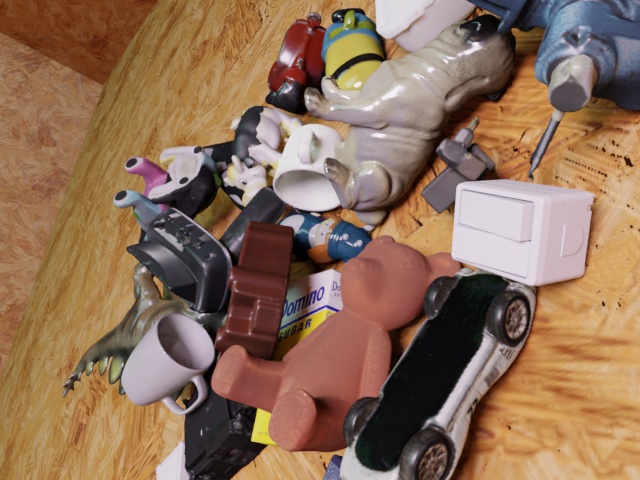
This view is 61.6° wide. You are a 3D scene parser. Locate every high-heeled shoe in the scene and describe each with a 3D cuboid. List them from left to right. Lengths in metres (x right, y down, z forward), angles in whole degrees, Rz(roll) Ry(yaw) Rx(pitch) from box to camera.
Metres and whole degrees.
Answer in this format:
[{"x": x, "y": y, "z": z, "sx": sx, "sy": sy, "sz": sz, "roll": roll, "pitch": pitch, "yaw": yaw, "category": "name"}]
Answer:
[{"x": -0.145, "y": -0.100, "z": 0.910, "sx": 0.249, "sy": 0.086, "sz": 0.145, "roll": 163, "pitch": 95, "yaw": -70, "category": "high-heeled shoe"}]

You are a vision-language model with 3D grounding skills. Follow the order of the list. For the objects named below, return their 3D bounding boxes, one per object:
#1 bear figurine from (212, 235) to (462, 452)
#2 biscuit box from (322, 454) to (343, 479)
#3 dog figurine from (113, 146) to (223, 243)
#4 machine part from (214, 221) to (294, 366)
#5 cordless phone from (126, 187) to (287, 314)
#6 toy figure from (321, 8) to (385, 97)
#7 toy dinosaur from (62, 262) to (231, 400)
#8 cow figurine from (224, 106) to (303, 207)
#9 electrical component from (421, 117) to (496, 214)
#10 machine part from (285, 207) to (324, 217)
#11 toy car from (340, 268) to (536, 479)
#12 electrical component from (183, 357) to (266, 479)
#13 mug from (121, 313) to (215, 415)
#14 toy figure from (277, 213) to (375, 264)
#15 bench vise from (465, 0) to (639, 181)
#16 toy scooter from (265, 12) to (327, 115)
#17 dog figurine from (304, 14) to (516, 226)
[{"x": 0.023, "y": 0.072, "z": 0.453, "sx": 0.120, "sy": 0.131, "sz": 0.196, "roll": 25, "pitch": 84, "yaw": 45, "category": "bear figurine"}, {"x": 0.070, "y": 0.224, "z": 0.359, "sx": 0.203, "sy": 0.059, "sz": 0.062, "roll": 19, "pitch": 84, "yaw": 58, "category": "biscuit box"}, {"x": -0.232, "y": -0.043, "z": 0.896, "sx": 0.192, "sy": 0.219, "sz": 0.108, "roll": -10, "pitch": 55, "yaw": 7, "category": "dog figurine"}, {"x": -0.072, "y": 0.066, "z": 0.572, "sx": 0.179, "sy": 0.056, "sz": 0.179, "roll": -167, "pitch": 89, "yaw": -83, "category": "machine part"}, {"x": -0.140, "y": -0.012, "z": 0.693, "sx": 0.147, "sy": 0.088, "sz": 0.184, "roll": 33, "pitch": 79, "yaw": 35, "category": "cordless phone"}, {"x": 0.046, "y": -0.228, "z": 0.682, "sx": 0.089, "sy": 0.082, "sz": 0.180, "roll": -33, "pitch": 41, "yaw": 42, "category": "toy figure"}, {"x": -0.237, "y": 0.132, "z": 0.791, "sx": 0.472, "sy": 0.105, "sz": 0.198, "roll": -22, "pitch": 53, "yaw": 34, "category": "toy dinosaur"}, {"x": -0.094, "y": -0.123, "z": 0.764, "sx": 0.068, "sy": 0.098, "sz": 0.167, "roll": -48, "pitch": 18, "yaw": 50, "category": "cow figurine"}, {"x": 0.117, "y": -0.065, "z": 0.464, "sx": 0.078, "sy": 0.045, "sz": 0.102, "roll": -42, "pitch": -2, "yaw": 23, "category": "electrical component"}, {"x": -0.014, "y": -0.087, "z": 0.712, "sx": 0.084, "sy": 0.039, "sz": 0.139, "roll": -28, "pitch": 46, "yaw": 37, "category": "machine part"}, {"x": 0.087, "y": 0.100, "z": 0.390, "sx": 0.074, "sy": 0.056, "sz": 0.202, "roll": 11, "pitch": 57, "yaw": 52, "category": "toy car"}, {"x": -0.108, "y": 0.203, "z": 0.634, "sx": 0.134, "sy": 0.058, "sz": 0.115, "roll": -51, "pitch": 36, "yaw": 23, "category": "electrical component"}, {"x": -0.183, "y": 0.161, "z": 0.650, "sx": 0.107, "sy": 0.081, "sz": 0.109, "roll": -43, "pitch": 78, "yaw": 25, "category": "mug"}, {"x": -0.001, "y": 0.000, "z": 0.617, "sx": 0.155, "sy": 0.058, "sz": 0.064, "roll": 4, "pitch": 92, "yaw": 54, "category": "toy figure"}, {"x": 0.145, "y": -0.190, "z": 0.395, "sx": 0.128, "sy": 0.241, "sz": 0.223, "roll": 102, "pitch": -166, "yaw": -70, "category": "bench vise"}, {"x": -0.031, "y": -0.249, "z": 0.768, "sx": 0.184, "sy": 0.075, "sz": 0.135, "roll": -111, "pitch": 39, "yaw": -76, "category": "toy scooter"}, {"x": 0.102, "y": -0.110, "z": 0.527, "sx": 0.191, "sy": 0.172, "sz": 0.121, "roll": -10, "pitch": 31, "yaw": 19, "category": "dog figurine"}]
